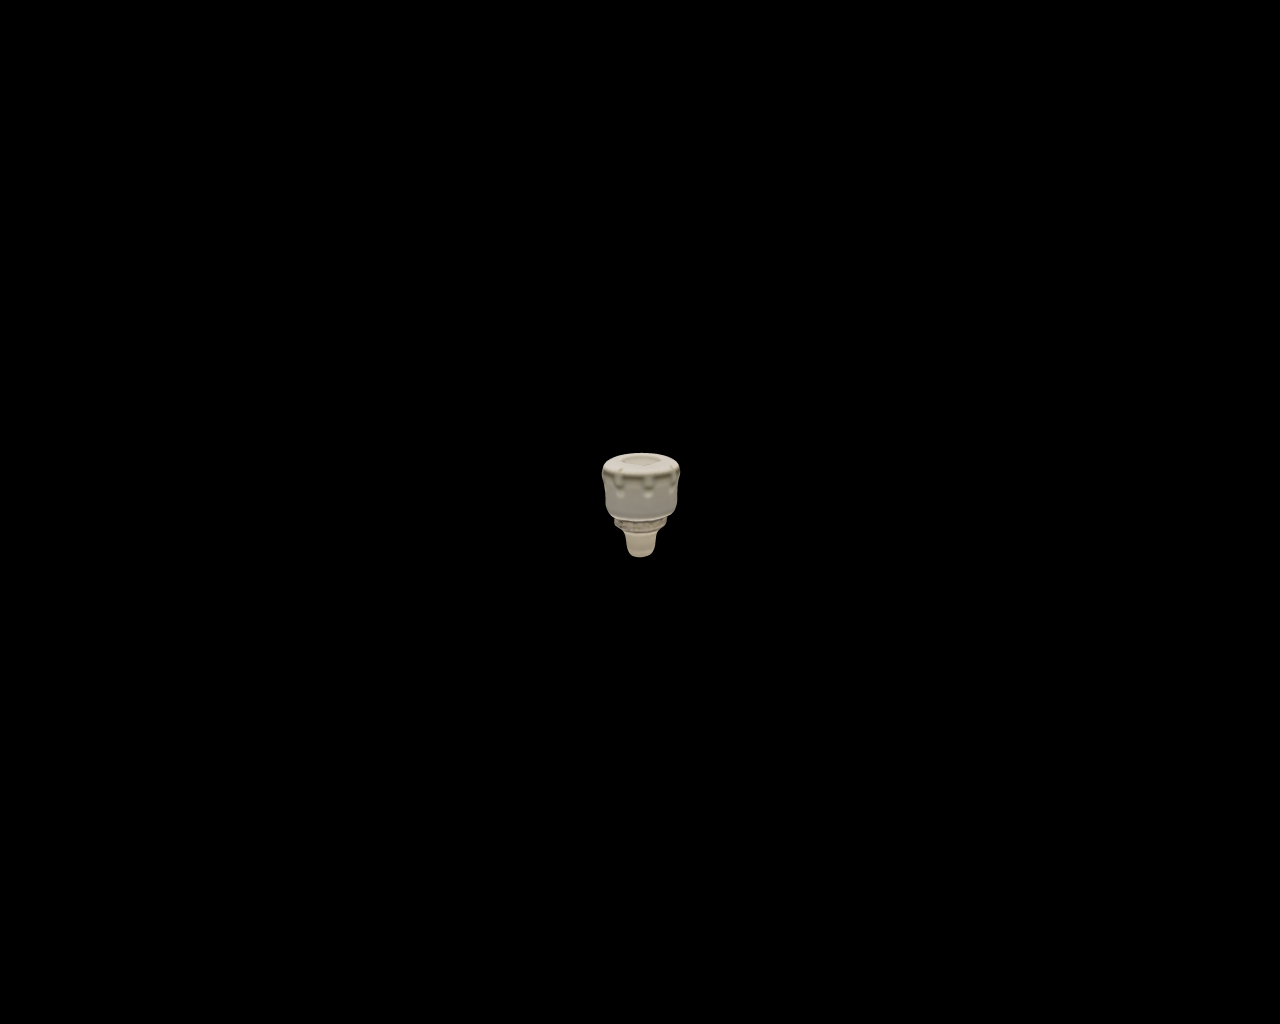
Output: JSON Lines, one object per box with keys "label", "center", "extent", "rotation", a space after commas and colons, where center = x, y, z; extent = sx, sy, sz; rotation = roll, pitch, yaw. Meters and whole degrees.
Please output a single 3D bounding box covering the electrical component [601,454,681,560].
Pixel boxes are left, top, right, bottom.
{"label": "electrical component", "center": [0.001, -0.003, 0.650], "extent": [0.048, 0.062, 0.048], "rotation": [0, 15, 0]}
